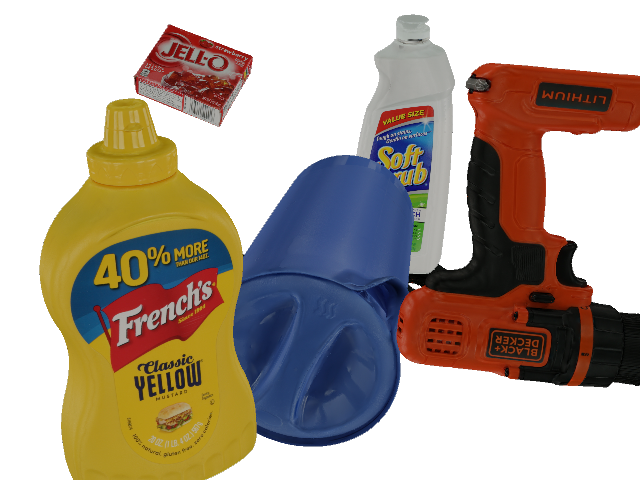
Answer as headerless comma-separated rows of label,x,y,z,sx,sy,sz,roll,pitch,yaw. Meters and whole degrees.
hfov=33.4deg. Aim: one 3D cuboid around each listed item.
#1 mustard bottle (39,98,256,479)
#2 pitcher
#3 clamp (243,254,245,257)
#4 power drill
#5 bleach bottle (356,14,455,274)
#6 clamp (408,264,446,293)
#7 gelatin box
mustard bottle,-0.083,0.027,0.514,0.096,0.192,0.058,-12,23,-22
pitcher,-0.004,0.034,0.785,0.149,0.145,0.242,8,27,7
clamp,-0.082,0.057,1.038,0.120,0.039,0.171,19,22,35
power drill,0.145,-0.006,0.628,0.184,0.188,0.057,6,8,-5
bleach bottle,0.076,-0.093,1.034,0.103,0.251,0.068,8,29,14
clamp,0.078,0.036,1.230,0.164,0.036,0.210,-18,49,-37
gelatin box,-0.118,-0.155,0.995,0.089,0.073,0.030,23,-32,5
